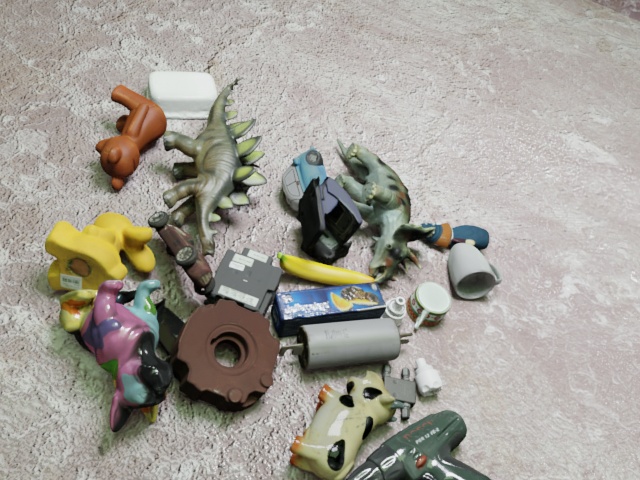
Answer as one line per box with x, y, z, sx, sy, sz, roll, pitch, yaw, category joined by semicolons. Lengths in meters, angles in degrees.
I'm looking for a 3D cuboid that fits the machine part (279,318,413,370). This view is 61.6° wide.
0.049;0.178;0.932;0.243;0.079;0.079;-1;52;-18;machine part

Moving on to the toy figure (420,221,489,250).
0.289;-0.008;1.170;0.154;0.064;0.057;6;88;-5;toy figure

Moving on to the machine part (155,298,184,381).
-0.243;0.162;0.889;0.084;0.039;0.139;-32;67;-29;machine part

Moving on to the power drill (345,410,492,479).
0.178;0.366;0.797;0.232;0.085;0.208;-26;37;-38;power drill

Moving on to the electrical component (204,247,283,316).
-0.133;0.078;0.977;0.115;0.058;0.134;23;49;0;electrical component

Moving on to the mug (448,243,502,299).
0.317;0.056;1.112;0.110;0.080;0.107;0;42;-10;mug

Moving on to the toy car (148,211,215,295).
-0.241;0.017;0.942;0.053;0.089;0.202;-36;43;-12;toy car

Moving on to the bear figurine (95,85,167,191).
-0.404;-0.206;1.098;0.132;0.120;0.196;23;54;8;bear figurine

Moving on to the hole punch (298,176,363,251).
0.016;-0.050;1.019;0.092;0.142;0.116;-4;68;-18;hole punch

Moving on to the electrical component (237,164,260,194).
-0.174;-0.133;1.147;0.078;0.045;0.102;16;49;-5;electrical component

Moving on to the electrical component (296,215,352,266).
-0.002;-0.003;1.088;0.119;0.047;0.075;39;51;17;electrical component

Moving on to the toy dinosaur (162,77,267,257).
-0.212;-0.170;1.098;0.199;0.105;0.471;-7;58;-2;toy dinosaur

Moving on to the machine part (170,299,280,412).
-0.149;0.182;0.863;0.179;0.056;0.179;14;54;-20;machine part

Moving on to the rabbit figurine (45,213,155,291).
-0.370;0.004;0.933;0.162;0.121;0.173;3;29;-1;rabbit figurine

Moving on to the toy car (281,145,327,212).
-0.029;-0.111;1.145;0.103;0.109;0.162;-13;65;2;toy car

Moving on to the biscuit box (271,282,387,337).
0.015;0.125;0.978;0.203;0.062;0.059;-5;53;-20;biscuit box

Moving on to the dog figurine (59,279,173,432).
-0.307;0.174;0.817;0.108;0.192;0.219;16;61;-60;dog figurine

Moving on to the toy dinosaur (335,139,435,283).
0.135;-0.093;1.162;0.192;0.131;0.405;29;34;-25;toy dinosaur

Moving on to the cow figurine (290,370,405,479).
0.049;0.285;0.842;0.127;0.085;0.195;26;46;13;cow figurine

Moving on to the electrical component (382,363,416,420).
0.133;0.261;0.926;0.063;0.021;0.094;12;50;-6;electrical component
